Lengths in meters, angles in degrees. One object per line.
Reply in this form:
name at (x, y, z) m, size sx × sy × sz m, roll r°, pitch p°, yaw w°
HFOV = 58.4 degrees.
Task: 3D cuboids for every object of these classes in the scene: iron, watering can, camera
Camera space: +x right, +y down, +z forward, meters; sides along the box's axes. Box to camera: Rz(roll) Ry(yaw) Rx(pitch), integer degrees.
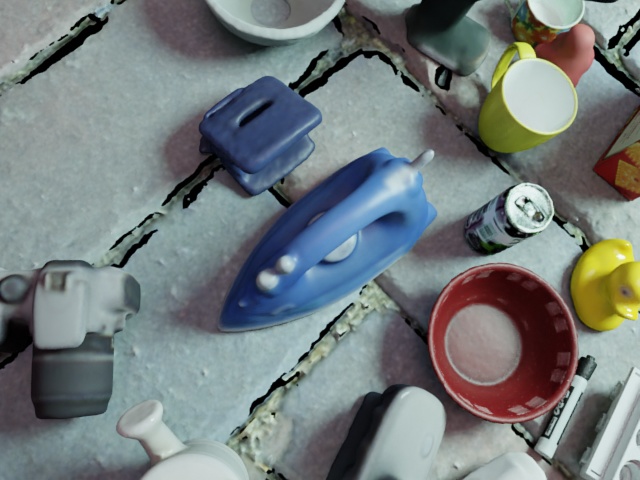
iron at (0.005, 0.002, 0.555) m, size 0.258 × 0.141 × 0.118 m, roll -38°, pitch 84°, yaw -14°
watering can at (-0.111, 0.217, 0.461) m, size 0.173 × 0.194 × 0.101 m, roll 41°, pitch 75°, yaw 3°
camera at (-0.243, 0.092, 0.520) m, size 0.143 × 0.100 × 0.137 m, roll -1°, pitch 77°, yaw -8°

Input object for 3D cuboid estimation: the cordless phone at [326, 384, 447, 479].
cordless phone at (0.075, 0.201, 0.497) m, size 0.094 × 0.185 × 0.148 m, roll 24°, pitch 75°, yaw -2°

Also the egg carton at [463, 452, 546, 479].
egg carton at (0.165, 0.279, 0.551) m, size 0.150 × 0.069 × 0.107 m, roll -29°, pitch 82°, yaw -13°

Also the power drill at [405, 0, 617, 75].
power drill at (0.176, -0.269, 0.609) m, size 0.229 × 0.208 × 0.076 m, roll 31°, pitch 75°, yaw 0°

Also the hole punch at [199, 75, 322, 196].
hole punch at (-0.066, -0.116, 0.599) m, size 0.109 × 0.091 × 0.101 m, roll -41°, pitch 85°, yaw -15°

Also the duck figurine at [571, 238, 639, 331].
duck figurine at (0.328, 0.044, 0.621) m, size 0.077 × 0.086 × 0.104 m, roll 18°, pitch 75°, yaw -4°

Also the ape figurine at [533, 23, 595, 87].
ape figurine at (0.290, -0.218, 0.673) m, size 0.078 × 0.092 × 0.076 m, roll 14°, pitch 75°, yaw -4°

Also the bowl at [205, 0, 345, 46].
bowl at (-0.055, -0.284, 0.647) m, size 0.167 × 0.074 × 0.167 m, roll 2°, pitch 77°, yaw -8°
